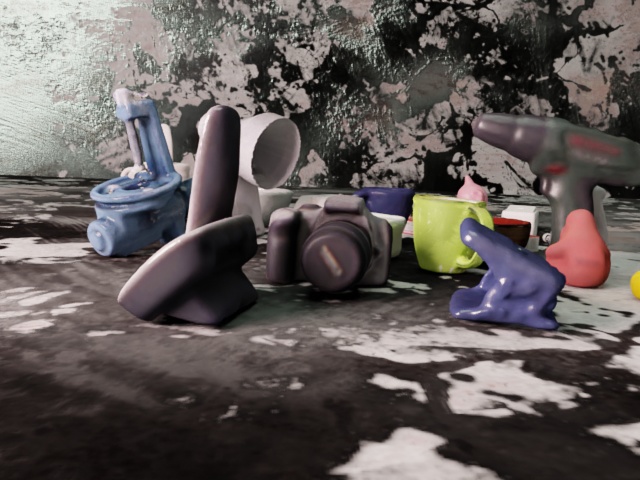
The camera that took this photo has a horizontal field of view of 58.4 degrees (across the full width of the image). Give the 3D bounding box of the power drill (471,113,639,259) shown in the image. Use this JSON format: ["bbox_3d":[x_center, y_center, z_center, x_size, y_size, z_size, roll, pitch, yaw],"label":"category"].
[{"bbox_3d":[0.310,-0.060,0.760,0.229,0.208,0.075,3,8,4],"label":"power drill"}]

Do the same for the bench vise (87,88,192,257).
[{"bbox_3d":[-0.237,-0.095,0.808,0.121,0.220,0.208,4,9,15],"label":"bench vise"}]

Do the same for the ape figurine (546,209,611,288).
[{"bbox_3d":[0.316,0.008,0.695,0.077,0.092,0.076,4,9,13],"label":"ape figurine"}]

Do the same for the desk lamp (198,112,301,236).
[{"bbox_3d":[-0.139,-0.111,0.969,0.202,0.213,0.118,8,10,34],"label":"desk lamp"}]

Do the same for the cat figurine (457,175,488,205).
[{"bbox_3d":[0.307,-0.072,1.161,0.067,0.118,0.128,5,9,18],"label":"cat figurine"}]

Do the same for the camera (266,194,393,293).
[{"bbox_3d":[0.006,0.002,0.622,0.143,0.101,0.137,3,8,8],"label":"camera"}]

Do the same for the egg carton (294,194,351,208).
[{"bbox_3d":[0.023,-0.050,1.097,0.107,0.069,0.151,8,10,36],"label":"egg carton"}]

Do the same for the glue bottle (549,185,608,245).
[{"bbox_3d":[0.376,-0.049,0.822,0.078,0.173,0.037,2,8,-3],"label":"glue bottle"}]

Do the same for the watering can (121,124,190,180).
[{"bbox_3d":[-0.305,-0.134,1.153,0.173,0.194,0.100,-6,11,-43],"label":"watering can"}]

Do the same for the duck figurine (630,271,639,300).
[{"bbox_3d":[0.387,0.024,0.627,0.105,0.086,0.077,-6,12,-45],"label":"duck figurine"}]

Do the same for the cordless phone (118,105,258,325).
[{"bbox_3d":[-0.108,-0.028,0.503,0.094,0.185,0.148,3,8,8],"label":"cordless phone"}]

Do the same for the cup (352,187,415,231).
[{"bbox_3d":[0.103,-0.040,0.963,0.118,0.095,0.091,-4,10,-35],"label":"cup"}]

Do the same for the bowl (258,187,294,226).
[{"bbox_3d":[-0.135,-0.064,1.132,0.167,0.075,0.167,2,8,0],"label":"bowl"}]

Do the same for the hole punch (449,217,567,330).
[{"bbox_3d":[0.174,0.027,0.531,0.101,0.091,0.109,4,9,13],"label":"hole punch"}]
